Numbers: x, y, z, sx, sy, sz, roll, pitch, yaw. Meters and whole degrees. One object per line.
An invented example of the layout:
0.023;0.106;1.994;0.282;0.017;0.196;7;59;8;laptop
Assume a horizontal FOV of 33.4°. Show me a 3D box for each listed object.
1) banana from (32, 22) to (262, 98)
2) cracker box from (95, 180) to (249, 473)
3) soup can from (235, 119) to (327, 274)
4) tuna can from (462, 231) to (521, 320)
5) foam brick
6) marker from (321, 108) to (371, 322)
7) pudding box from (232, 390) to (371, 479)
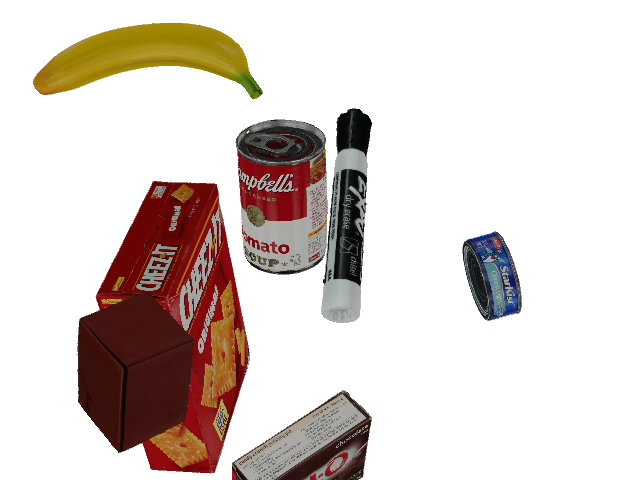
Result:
-0.150;-0.160;0.936;0.197;0.069;0.037;-1;-33;-4;banana
-0.123;0.079;0.967;0.072;0.214;0.164;1;38;11;cracker box
-0.029;-0.033;0.827;0.068;0.102;0.068;-1;34;0;soup can
0.171;0.036;1.072;0.033;0.086;0.086;-15;1;-4;tuna can
-0.117;0.082;0.670;0.051;0.078;0.053;-22;49;-35;foam brick
0.014;-0.016;0.546;0.020;0.121;0.020;4;-29;2;marker
-0.015;0.179;0.830;0.113;0.090;0.039;-31;58;-27;pudding box
